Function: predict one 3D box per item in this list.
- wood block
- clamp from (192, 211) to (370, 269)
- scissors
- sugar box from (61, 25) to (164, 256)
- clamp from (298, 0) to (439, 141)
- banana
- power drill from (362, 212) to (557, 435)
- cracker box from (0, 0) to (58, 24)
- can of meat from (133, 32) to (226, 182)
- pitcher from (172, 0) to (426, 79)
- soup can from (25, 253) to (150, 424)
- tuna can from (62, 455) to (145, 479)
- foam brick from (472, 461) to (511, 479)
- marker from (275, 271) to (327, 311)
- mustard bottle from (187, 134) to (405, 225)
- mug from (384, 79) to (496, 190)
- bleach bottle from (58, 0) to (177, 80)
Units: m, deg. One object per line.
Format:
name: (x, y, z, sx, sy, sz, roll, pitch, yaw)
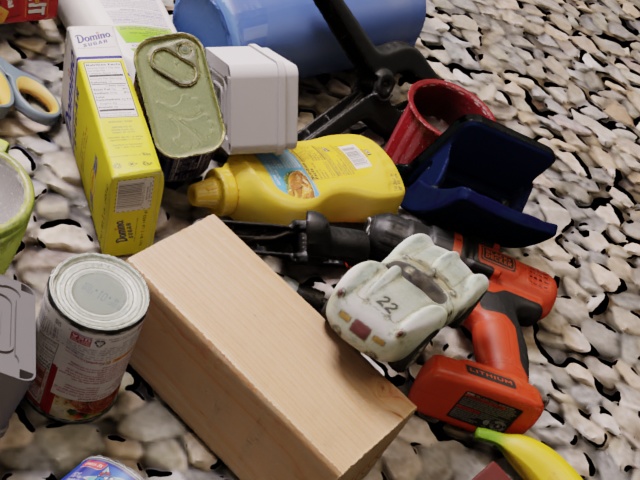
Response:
wood block: (-0.047, 0.092, 0.753, 0.206, 0.090, 0.090, 43, 43, 16)
clamp: (-0.006, 0.001, 0.847, 0.171, 0.120, 0.039, 7, 87, -49)
scissors: (-0.278, -0.158, 0.936, 0.096, 0.016, 0.202, 21, 28, -31)
sugar box: (-0.171, -0.083, 0.859, 0.048, 0.093, 0.176, -8, 51, -25)
clamp: (0.050, -0.161, 1.037, 0.209, 0.164, 0.036, -6, 19, -42)
banana: (0.184, 0.219, 0.789, 0.069, 0.037, 0.198, -15, 54, -17)
power drill: (0.116, 0.065, 0.889, 0.184, 0.057, 0.187, 20, 42, -9)
cracker box: (-0.360, -0.254, 0.936, 0.213, 0.072, 0.164, -16, 48, -37)
can of meat: (-0.118, -0.105, 0.869, 0.057, 0.084, 0.102, -14, 81, -15)
pitcher: (-0.026, -0.231, 1.061, 0.242, 0.145, 0.149, -21, 38, -37)
soup can: (-0.157, 0.066, 0.711, 0.068, 0.102, 0.068, 14, 43, -14)
tuna can: (-0.125, 0.173, 0.633, 0.086, 0.086, 0.033, 39, 44, 13)
foam brick: (0.107, 0.204, 0.750, 0.078, 0.051, 0.053, -25, 64, -42)
marker: (-0.049, 0.029, 0.867, 0.121, 0.020, 0.020, 24, 41, -5)
mustard bottle: (-0.026, -0.048, 0.927, 0.191, 0.058, 0.096, -8, 46, -33)
mug: (0.121, -0.087, 1.027, 0.117, 0.082, 0.093, 37, 42, 11)
bleach bottle: (-0.179, -0.181, 0.980, 0.102, 0.068, 0.251, -7, 54, -33)
